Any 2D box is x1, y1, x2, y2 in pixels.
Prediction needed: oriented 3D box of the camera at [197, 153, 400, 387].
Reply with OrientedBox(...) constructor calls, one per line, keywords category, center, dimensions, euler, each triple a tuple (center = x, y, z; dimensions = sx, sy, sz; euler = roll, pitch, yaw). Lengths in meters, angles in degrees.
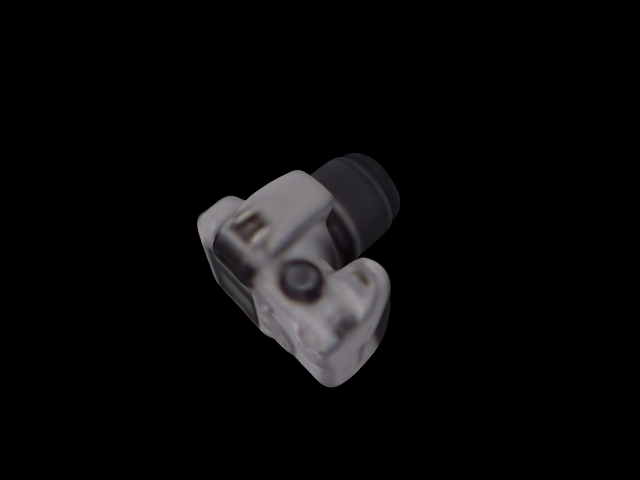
OrientedBox(category="camera", center=(0.004, 0.001, 0.400), dimensions=(0.137, 0.101, 0.143), euler=(-39, 66, -22))
